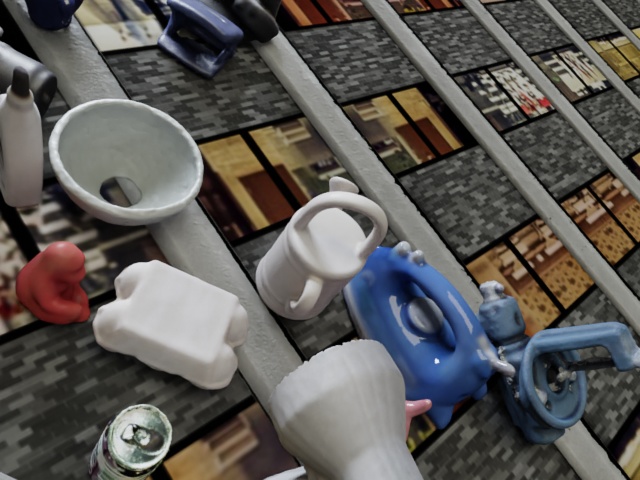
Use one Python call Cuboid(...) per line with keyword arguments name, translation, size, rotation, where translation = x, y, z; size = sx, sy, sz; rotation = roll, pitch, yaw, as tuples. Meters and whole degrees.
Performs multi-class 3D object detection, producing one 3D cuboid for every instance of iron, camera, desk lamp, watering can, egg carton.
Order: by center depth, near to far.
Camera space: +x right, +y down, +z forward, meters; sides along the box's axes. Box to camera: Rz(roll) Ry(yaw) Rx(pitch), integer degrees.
Cuboid(name="desk lamp", translation=(0.019, 0.218, 0.507), size=(0.118, 0.213, 0.203), rotation=(-5, 61, -32))
Cuboid(name="egg carton", translation=(-0.150, 0.088, 0.595), size=(0.150, 0.069, 0.107), rotation=(25, 50, -13))
Cuboid(name="camera", translation=(-0.376, -0.185, 0.632), size=(0.137, 0.100, 0.143), rotation=(25, 50, -13))
Cuboid(name="watering can", translation=(0.004, 0.001, 0.660), size=(0.101, 0.193, 0.172), rotation=(7, 56, -25))
Cuboid(name="iron", translation=(0.124, 0.088, 0.704), size=(0.119, 0.141, 0.258), rotation=(-22, 71, -38))

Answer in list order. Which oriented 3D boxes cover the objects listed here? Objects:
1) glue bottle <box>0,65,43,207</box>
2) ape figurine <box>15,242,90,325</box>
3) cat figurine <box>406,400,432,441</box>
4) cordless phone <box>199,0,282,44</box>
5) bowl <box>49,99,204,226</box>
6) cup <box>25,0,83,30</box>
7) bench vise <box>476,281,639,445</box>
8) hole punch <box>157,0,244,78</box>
Cuboid(name="glue bottle", translation=(-0.302, -0.109, 0.574), size=(0.037, 0.173, 0.078), rotation=(-14, 67, -36))
Cuboid(name="ape figurine", translation=(-0.253, 0.035, 0.558), size=(0.076, 0.092, 0.078), rotation=(21, 51, -16))
Cuboid(name="cat figurine", translation=(0.060, 0.183, 0.618), size=(0.128, 0.117, 0.067), rotation=(10, 55, -24))
Cuboid(name="cordless phone", translation=(-0.106, -0.413, 0.886), size=(0.147, 0.184, 0.094), rotation=(47, 49, 6))
Cuboid(name="bowl", translation=(-0.225, -0.077, 0.662), size=(0.168, 0.074, 0.167), rotation=(15, 53, -20))
Cuboid(name="cup", translation=(-0.342, -0.312, 0.742), size=(0.092, 0.094, 0.117), rotation=(-12, 66, -35))
Cuboid(name="bench vise", translation=(0.275, 0.138, 0.705), size=(0.207, 0.219, 0.122), rotation=(45, 49, 5))
Cuboid(name="hole punch", translation=(-0.172, -0.316, 0.845), size=(0.109, 0.091, 0.101), rotation=(32, 49, -7))
